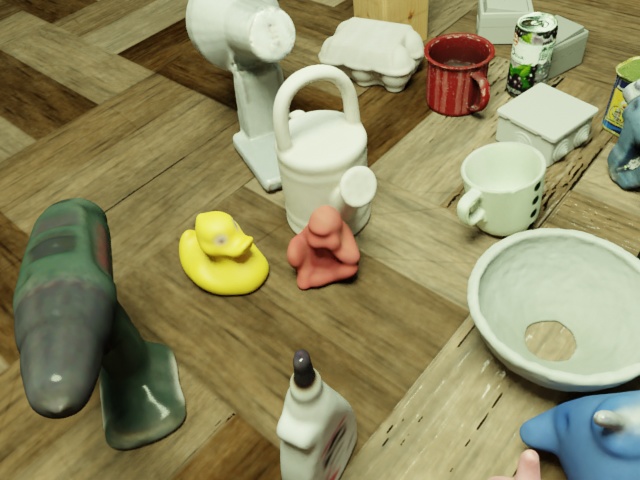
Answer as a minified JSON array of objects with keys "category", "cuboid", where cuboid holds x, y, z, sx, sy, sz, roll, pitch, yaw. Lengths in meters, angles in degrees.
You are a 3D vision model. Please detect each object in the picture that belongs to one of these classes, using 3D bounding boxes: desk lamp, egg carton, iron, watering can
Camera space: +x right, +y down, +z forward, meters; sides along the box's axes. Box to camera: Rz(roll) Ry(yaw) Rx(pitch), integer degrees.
[{"category":"desk lamp","cuboid":[-0.074,-0.209,0.717,0.118,0.214,0.202,-24,49,-15]},{"category":"egg carton","cuboid":[0.079,-0.281,0.864,0.150,0.069,0.107,16,51,21]},{"category":"iron","cuboid":[0.287,0.132,0.406,0.258,0.142,0.118,-12,47,-4]},{"category":"watering can","cuboid":[0.007,-0.093,0.613,0.172,0.194,0.101,32,59,31]}]

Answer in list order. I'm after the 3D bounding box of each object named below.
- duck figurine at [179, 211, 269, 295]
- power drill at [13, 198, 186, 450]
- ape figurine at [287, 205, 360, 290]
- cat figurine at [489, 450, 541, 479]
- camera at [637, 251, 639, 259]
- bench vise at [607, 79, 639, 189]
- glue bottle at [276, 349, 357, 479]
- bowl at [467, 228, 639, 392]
[{"category":"duck figurine","cuboid":[-0.109,0.005,0.611,0.104,0.086,0.078,19,53,23]},{"category":"power drill","cuboid":[-0.176,0.081,0.465,0.076,0.209,0.229,-19,48,-10]},{"category":"ape figurine","cuboid":[0.005,0.002,0.595,0.077,0.092,0.076,21,53,25]},{"category":"cat figurine","cuboid":[0.143,0.204,0.373,0.067,0.118,0.128,0,47,8]},{"category":"camera","cuboid":[0.346,0.048,0.504,0.142,0.101,0.137,32,58,31]},{"category":"bench vise","cuboid":[0.368,-0.112,0.568,0.122,0.220,0.206,-26,50,-16]},{"category":"glue bottle","cuboid":[-0.005,0.132,0.420,0.037,0.173,0.078,16,52,21]},{"category":"bowl","cuboid":[0.216,0.072,0.516,0.167,0.075,0.167,-3,47,4]}]
